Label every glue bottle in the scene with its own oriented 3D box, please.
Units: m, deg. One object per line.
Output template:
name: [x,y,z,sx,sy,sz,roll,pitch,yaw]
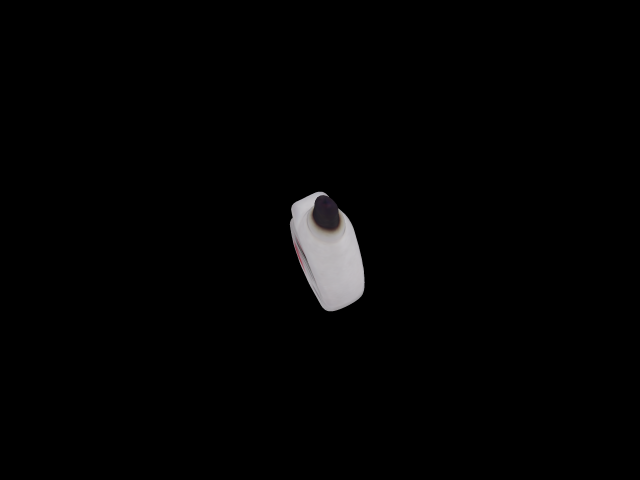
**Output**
glue bottle: [0.004,0.001,0.400,0.037,0.173,0.078,-27,76,-7]
